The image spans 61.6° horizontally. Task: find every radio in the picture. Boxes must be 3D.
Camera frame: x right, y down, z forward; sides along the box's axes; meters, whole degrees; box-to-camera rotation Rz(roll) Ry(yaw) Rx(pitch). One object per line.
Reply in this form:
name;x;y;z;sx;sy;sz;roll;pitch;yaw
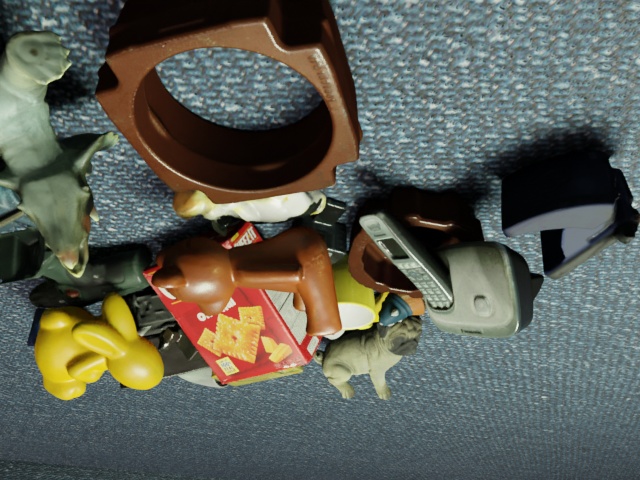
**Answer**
radio;-0.280;0.212;0.958;0.131;0.073;0.229;-7;169;-29

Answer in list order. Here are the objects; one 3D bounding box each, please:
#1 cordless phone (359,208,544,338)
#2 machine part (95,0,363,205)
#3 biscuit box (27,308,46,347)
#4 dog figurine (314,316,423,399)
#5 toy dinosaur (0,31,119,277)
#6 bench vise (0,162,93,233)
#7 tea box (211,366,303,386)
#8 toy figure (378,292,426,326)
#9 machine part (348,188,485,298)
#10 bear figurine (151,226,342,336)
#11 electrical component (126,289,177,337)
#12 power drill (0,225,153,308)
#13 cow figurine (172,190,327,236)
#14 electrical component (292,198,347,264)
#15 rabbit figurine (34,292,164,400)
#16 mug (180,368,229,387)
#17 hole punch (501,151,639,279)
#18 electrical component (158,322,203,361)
cordless phone;0.137;0.021;0.589;0.184;0.089;0.147;43;159;-17
machine part;-0.073;-0.127;0.482;0.201;0.087;0.201;-8;145;14
biscuit box;-0.429;0.157;0.912;0.063;0.059;0.202;9;165;-10
dog figurine;0.083;0.185;0.969;0.172;0.121;0.190;3;133;-8
toy dinosaur;-0.325;-0.141;0.434;0.404;0.131;0.192;38;159;-11
bench vise;-0.371;-0.066;0.560;0.224;0.129;0.240;-9;154;19
tea box;-0.113;0.203;0.986;0.170;0.098;0.068;-22;141;30
toy figure;0.151;0.081;0.784;0.154;0.058;0.064;-20;131;-9
machine part;0.121;0.008;0.695;0.179;0.056;0.179;4;140;3
bear figurine;-0.085;0.052;0.618;0.196;0.120;0.131;-13;107;-13
electrical component;-0.243;0.112;0.857;0.134;0.058;0.115;-8;163;-37
power drill;-0.369;0.050;0.748;0.232;0.086;0.207;-11;156;12
cow figurine;-0.082;-0.049;0.625;0.167;0.068;0.098;-10;153;20
electrical component;-0.001;-0.002;0.709;0.075;0.048;0.119;16;146;-22
rabbit figurine;-0.303;0.151;0.768;0.173;0.122;0.162;19;126;10
mug;-0.232;0.255;1.104;0.107;0.080;0.109;-2;174;23
hole punch;0.258;-0.039;0.572;0.092;0.142;0.116;38;129;-9
electrical component;-0.200;0.156;0.833;0.045;0.078;0.102;-48;160;17
